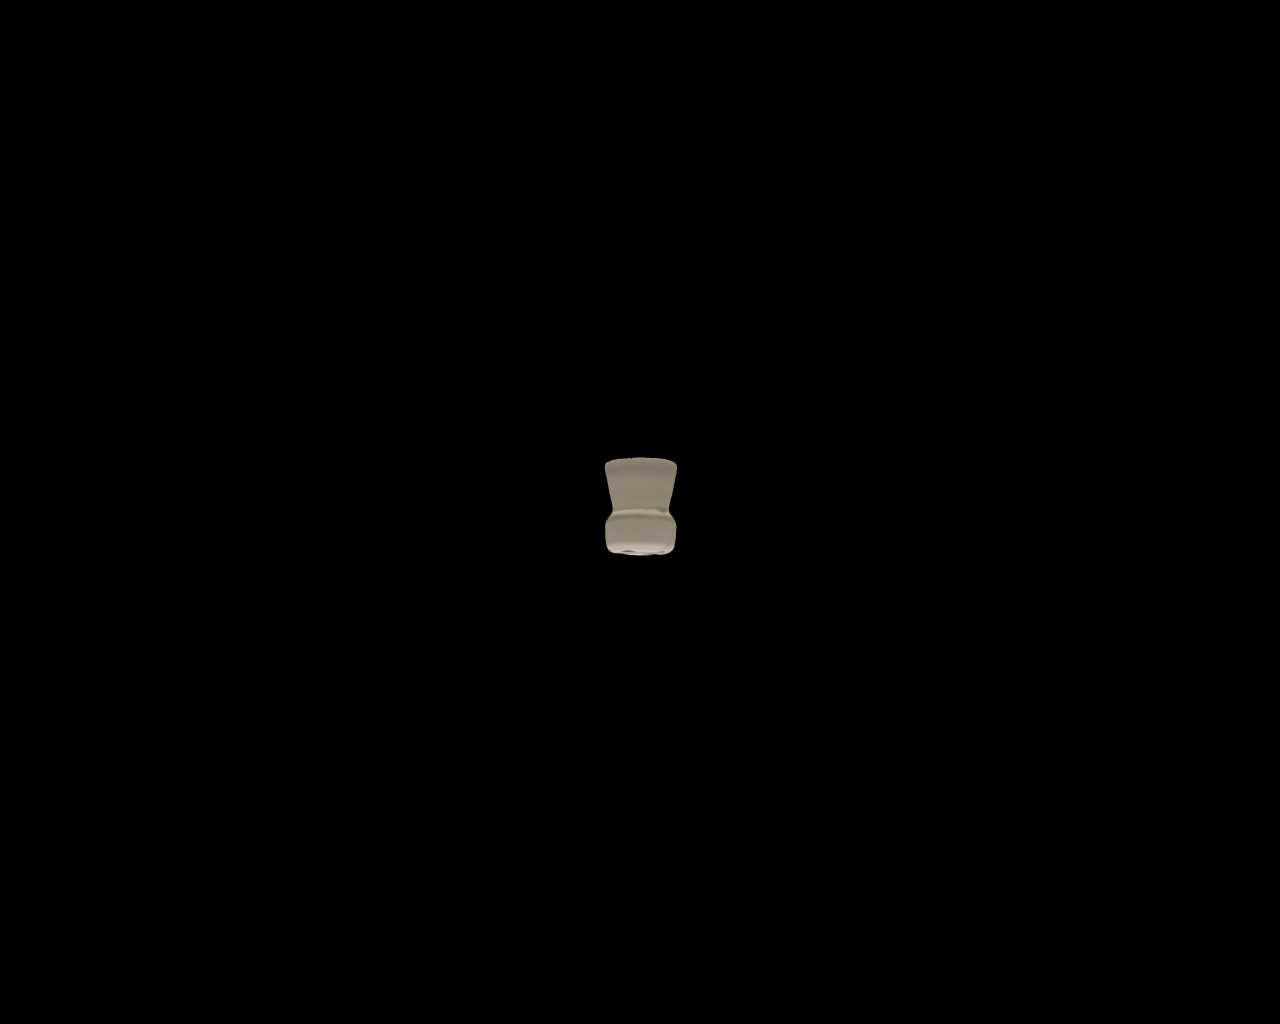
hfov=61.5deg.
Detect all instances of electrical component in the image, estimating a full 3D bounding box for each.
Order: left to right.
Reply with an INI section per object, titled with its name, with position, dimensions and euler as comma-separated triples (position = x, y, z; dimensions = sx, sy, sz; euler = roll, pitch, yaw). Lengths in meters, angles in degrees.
[electrical component]
position = 0.001, -0.003, 0.650
dimensions = 0.045, 0.055, 0.045
euler = 0, -7, 0
